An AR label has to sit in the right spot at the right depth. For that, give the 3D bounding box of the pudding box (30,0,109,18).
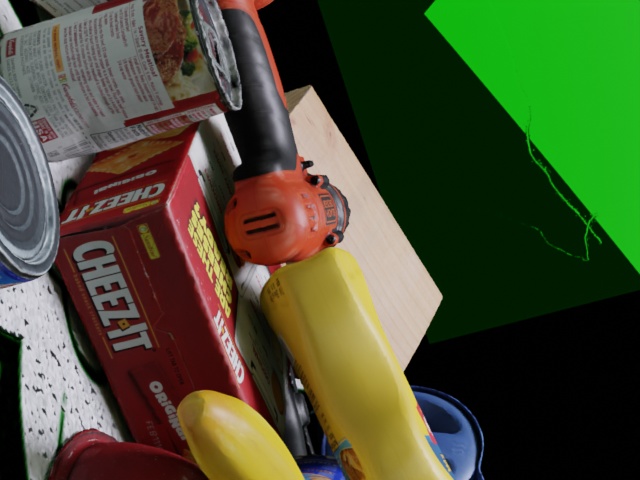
[{"bbox_3d":[-0.115,-0.145,0.622,0.113,0.039,0.090,34,34,-41],"label":"pudding box"}]

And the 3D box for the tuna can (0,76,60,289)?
[{"bbox_3d":[-0.131,-0.022,0.402,0.086,0.034,0.086,-15,90,-83],"label":"tuna can"}]

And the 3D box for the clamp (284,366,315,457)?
[{"bbox_3d":[-0.027,0.139,0.821,0.164,0.036,0.210,67,8,-82],"label":"clamp"}]

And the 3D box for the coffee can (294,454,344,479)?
[{"bbox_3d":[-0.009,0.189,0.610,0.140,0.103,0.103,-19,93,-83],"label":"coffee can"}]

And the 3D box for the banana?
[{"bbox_3d":[-0.016,0.139,0.477,0.069,0.037,0.198,-88,161,-69],"label":"banana"}]

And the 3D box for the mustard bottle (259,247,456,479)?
[{"bbox_3d":[0.031,0.103,0.558,0.096,0.058,0.192,94,-28,-72],"label":"mustard bottle"}]

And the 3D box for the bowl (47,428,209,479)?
[{"bbox_3d":[-0.063,0.156,0.468,0.162,0.055,0.162,-16,90,-83],"label":"bowl"}]

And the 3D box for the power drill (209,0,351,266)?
[{"bbox_3d":[-0.029,-0.078,0.625,0.184,0.057,0.187,-20,94,-81],"label":"power drill"}]

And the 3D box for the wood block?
[{"bbox_3d":[-0.005,0.001,0.797,0.206,0.091,0.090,56,46,-25],"label":"wood block"}]

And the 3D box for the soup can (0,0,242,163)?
[{"bbox_3d":[-0.096,-0.082,0.517,0.068,0.102,0.068,-15,90,-82],"label":"soup can"}]

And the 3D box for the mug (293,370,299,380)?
[{"bbox_3d":[-0.003,0.053,0.923,0.093,0.117,0.081,40,-18,51],"label":"mug"}]

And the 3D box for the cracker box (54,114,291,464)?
[{"bbox_3d":[-0.073,0.019,0.610,0.213,0.072,0.164,-86,159,-66],"label":"cracker box"}]

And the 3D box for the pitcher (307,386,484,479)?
[{"bbox_3d":[0.070,0.252,0.946,0.149,0.145,0.243,-96,180,-54],"label":"pitcher"}]
